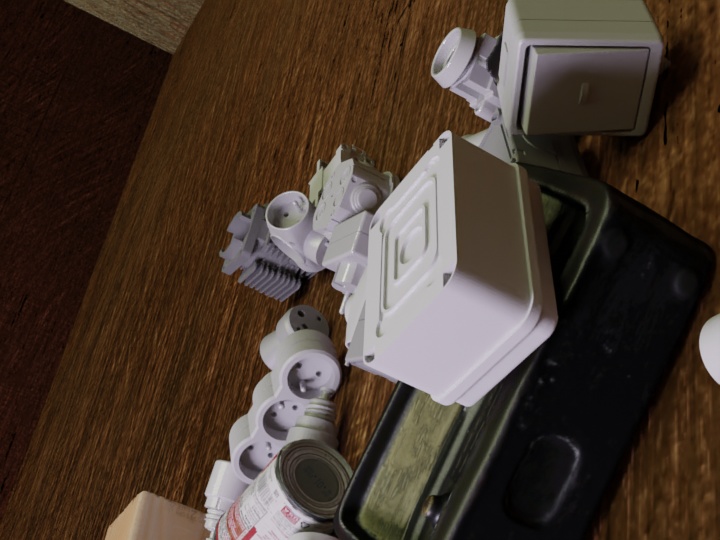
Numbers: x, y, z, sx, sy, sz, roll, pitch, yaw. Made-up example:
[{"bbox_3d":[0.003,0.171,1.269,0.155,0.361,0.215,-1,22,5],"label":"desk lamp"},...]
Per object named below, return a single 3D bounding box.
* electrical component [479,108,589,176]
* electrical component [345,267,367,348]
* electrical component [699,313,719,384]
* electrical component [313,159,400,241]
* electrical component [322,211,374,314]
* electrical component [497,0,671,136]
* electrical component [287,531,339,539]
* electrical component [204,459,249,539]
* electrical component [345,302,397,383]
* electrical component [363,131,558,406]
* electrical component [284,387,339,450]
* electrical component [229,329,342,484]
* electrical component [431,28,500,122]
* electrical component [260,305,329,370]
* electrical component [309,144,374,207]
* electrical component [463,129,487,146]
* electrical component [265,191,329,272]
[{"bbox_3d":[0.095,-0.039,0.662,0.061,0.061,0.096,-95,26,-51],"label":"electrical component"},{"bbox_3d":[0.014,0.030,0.815,0.079,0.044,0.077,-25,44,63],"label":"electrical component"},{"bbox_3d":[0.165,0.024,0.418,0.065,0.044,0.044,-45,27,57],"label":"electrical component"},{"bbox_3d":[-0.003,-0.057,0.955,0.080,0.051,0.080,-53,22,33],"label":"electrical component"},{"bbox_3d":[0.000,0.000,0.884,0.066,0.047,0.076,-21,47,64],"label":"electrical component"},{"bbox_3d":[0.130,-0.113,0.608,0.061,0.096,0.061,-90,1,-52],"label":"electrical component"},{"bbox_3d":[-0.043,0.226,0.726,0.079,0.044,0.077,-44,28,48],"label":"electrical component"},{"bbox_3d":[-0.121,0.207,0.968,0.040,0.040,0.078,-25,44,63],"label":"electrical component"},{"bbox_3d":[0.037,0.043,0.707,0.096,0.062,0.061,-19,50,65],"label":"electrical component"},{"bbox_3d":[0.047,-0.001,0.517,0.078,0.057,0.113,-49,25,36],"label":"electrical component"},{"bbox_3d":[-0.035,0.129,0.832,0.040,0.040,0.078,-30,39,60],"label":"electrical component"},{"bbox_3d":[-0.066,0.110,0.920,0.138,0.052,0.073,-60,20,16],"label":"electrical component"},{"bbox_3d":[0.088,-0.154,0.819,0.048,0.055,0.066,-12,55,67],"label":"electrical component"},{"bbox_3d":[-0.059,0.063,0.970,0.055,0.045,0.045,-48,25,41],"label":"electrical component"},{"bbox_3d":[-0.017,-0.084,1.045,0.063,0.042,0.081,-52,24,33],"label":"electrical component"},{"bbox_3d":[0.088,-0.079,0.757,0.046,0.040,0.040,-20,48,58],"label":"electrical component"},{"bbox_3d":[-0.042,-0.028,1.006,0.079,0.077,0.044,31,74,34],"label":"electrical component"}]
